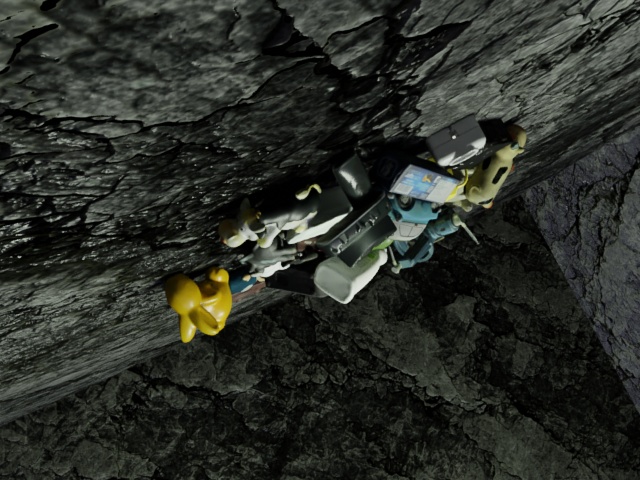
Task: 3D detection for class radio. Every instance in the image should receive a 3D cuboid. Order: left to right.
[{"bbox_3d":[-0.034,0.079,1.351,0.131,0.073,0.230,-22,-163,-41],"label":"radio"}]

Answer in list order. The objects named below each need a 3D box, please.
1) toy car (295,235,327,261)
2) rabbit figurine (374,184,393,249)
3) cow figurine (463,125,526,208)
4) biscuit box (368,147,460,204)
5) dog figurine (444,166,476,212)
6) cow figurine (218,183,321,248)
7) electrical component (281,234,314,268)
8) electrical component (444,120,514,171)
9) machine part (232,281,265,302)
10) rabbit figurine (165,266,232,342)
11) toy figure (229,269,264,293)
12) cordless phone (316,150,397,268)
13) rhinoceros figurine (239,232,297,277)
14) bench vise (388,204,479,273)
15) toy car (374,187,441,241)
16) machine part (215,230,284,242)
[{"bbox_3d":[-0.002,-0.004,1.185,0.053,0.089,0.202,-12,176,22],"label":"toy car"},{"bbox_3d":[0.103,-0.063,1.182,0.159,0.121,0.170,-10,146,-39],"label":"rabbit figurine"},{"bbox_3d":[0.390,-0.168,1.200,0.194,0.086,0.127,-60,161,13],"label":"cow figurine"},{"bbox_3d":[0.172,-0.113,0.963,0.202,0.063,0.059,5,124,-51],"label":"biscuit box"},{"bbox_3d":[0.297,-0.128,1.352,0.190,0.121,0.172,-7,163,-18],"label":"dog figurine"},{"bbox_3d":[-0.073,-0.040,0.836,0.167,0.068,0.098,-23,166,-39],"label":"cow figurine"},{"bbox_3d":[-0.050,0.014,1.230,0.048,0.075,0.119,-33,172,35],"label":"electrical component"},{"bbox_3d":[0.321,-0.192,1.094,0.134,0.058,0.115,-16,170,-44],"label":"electrical component"},{"bbox_3d":[-0.226,0.132,1.512,0.179,0.056,0.179,-25,170,-5],"label":"machine part"},{"bbox_3d":[-0.271,0.132,1.142,0.122,0.162,0.173,-15,156,12],"label":"rabbit figurine"},{"bbox_3d":[-0.181,0.093,1.408,0.154,0.057,0.064,-21,-152,-36],"label":"toy figure"},{"bbox_3d":[0.040,-0.052,0.878,0.146,0.089,0.184,-39,143,-3],"label":"cordless phone"},{"bbox_3d":[-0.114,0.027,1.121,0.112,0.073,0.190,-24,171,-18],"label":"rhinoceros figurine"},{"bbox_3d":[0.270,0.006,1.417,0.224,0.128,0.240,-8,-153,45],"label":"bench vise"},{"bbox_3d":[0.159,-0.049,1.078,0.161,0.102,0.109,10,-176,-34],"label":"toy car"},{"bbox_3d":[-0.109,-0.026,0.930,0.139,0.039,0.084,-14,160,-47],"label":"machine part"}]
